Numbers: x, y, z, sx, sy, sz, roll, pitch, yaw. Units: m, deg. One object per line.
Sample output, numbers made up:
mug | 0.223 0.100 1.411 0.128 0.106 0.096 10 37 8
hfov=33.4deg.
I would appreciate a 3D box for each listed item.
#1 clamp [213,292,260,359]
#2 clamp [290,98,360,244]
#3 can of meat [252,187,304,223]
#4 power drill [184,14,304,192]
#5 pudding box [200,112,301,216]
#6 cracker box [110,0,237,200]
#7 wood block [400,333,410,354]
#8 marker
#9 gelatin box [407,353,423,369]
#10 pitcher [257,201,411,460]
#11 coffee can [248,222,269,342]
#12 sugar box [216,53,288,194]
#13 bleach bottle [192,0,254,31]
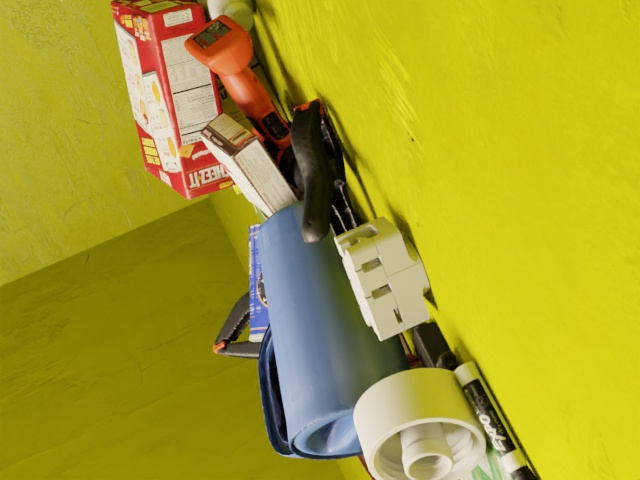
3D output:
clamp | -0.043 0.099 1.373 0.165 0.210 0.036 57 -168 25
clamp | 0.009 -0.049 1.000 0.120 0.039 0.171 52 -153 -55
can of meat | -0.024 -0.032 1.199 0.102 0.084 0.057 -126 14 -59
power drill | -0.059 -0.136 1.116 0.187 0.057 0.185 57 172 -32
pudding box | -0.070 -0.073 1.126 0.113 0.039 0.090 53 171 -36
cracker box | -0.170 -0.172 1.236 0.164 0.072 0.214 32 136 59
wood block | 0.055 0.163 1.233 0.206 0.090 0.091 93 153 -76
marker | 0.142 0.152 0.844 0.020 0.020 0.121 82 163 -65
gelatin box | 0.106 0.161 1.090 0.073 0.030 0.089 140 107 -84
pitcher | 0.004 0.090 1.057 0.145 0.149 0.243 88 169 -59
coffee can | -0.036 0.052 1.299 0.103 0.102 0.140 118 151 -81
sugar box | -0.096 -0.153 1.300 0.048 0.093 0.176 95 150 -73
bleach bottle | -0.134 -0.309 1.221 0.251 0.068 0.102 -126 17 -47
